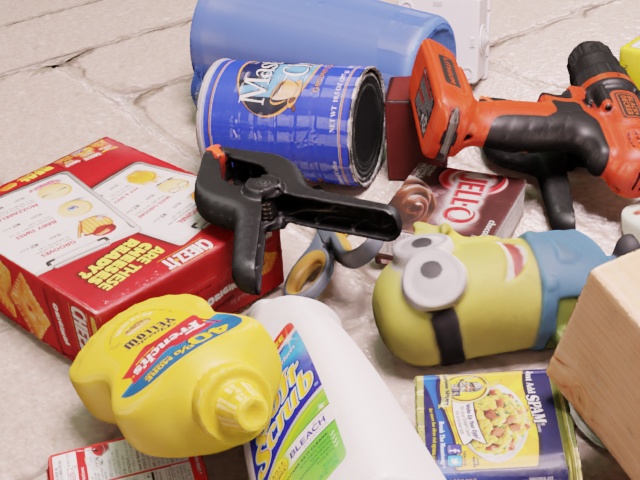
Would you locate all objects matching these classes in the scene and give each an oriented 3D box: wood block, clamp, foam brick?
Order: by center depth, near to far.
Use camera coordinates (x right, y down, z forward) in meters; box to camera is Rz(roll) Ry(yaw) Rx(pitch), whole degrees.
[{"bbox_3d":[0.213,0.100,0.501,0.090,0.091,0.206,-20,54,-22],"label":"wood block"},{"bbox_3d":[-0.042,-0.018,0.722,0.120,0.039,0.172,-22,33,-34],"label":"clamp"},{"bbox_3d":[0.197,-0.069,0.897,0.164,0.036,0.210,-26,40,-30],"label":"clamp"},{"bbox_3d":[0.085,-0.096,0.922,0.051,0.078,0.053,1,34,10],"label":"foam brick"}]

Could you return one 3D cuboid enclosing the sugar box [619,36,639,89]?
[{"bbox_3d":[0.331,-0.105,0.879,0.048,0.093,0.176,-30,38,-32],"label":"sugar box"}]

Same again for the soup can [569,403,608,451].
[{"bbox_3d":[0.199,0.075,0.627,0.102,0.068,0.069,-21,34,-24],"label":"soup can"}]

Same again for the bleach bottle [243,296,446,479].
[{"bbox_3d":[-0.008,0.105,0.606,0.068,0.102,0.251,30,10,-25],"label":"bleach bottle"}]

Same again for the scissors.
[{"bbox_3d":[-0.005,0.001,0.826,0.096,0.016,0.202,-45,18,-6],"label":"scissors"}]

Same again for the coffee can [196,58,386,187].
[{"bbox_3d":[-0.023,-0.102,0.924,0.140,0.103,0.102,6,33,19],"label":"coffee can"}]

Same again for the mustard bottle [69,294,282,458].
[{"bbox_3d":[-0.075,0.078,0.601,0.096,0.058,0.192,-32,18,-21],"label":"mustard bottle"}]

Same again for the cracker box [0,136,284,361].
[{"bbox_3d":[-0.158,0.007,0.799,0.214,0.072,0.163,24,43,39],"label":"cracker box"}]

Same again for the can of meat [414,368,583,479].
[{"bbox_3d":[0.096,0.116,0.590,0.084,0.057,0.102,-4,30,6],"label":"can of meat"}]

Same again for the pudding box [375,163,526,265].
[{"bbox_3d":[0.101,-0.016,0.821,0.090,0.039,0.113,10,35,22],"label":"pudding box"}]

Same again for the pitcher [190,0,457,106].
[{"bbox_3d":[-0.001,-0.174,1.032,0.243,0.149,0.144,17,16,28],"label":"pitcher"}]

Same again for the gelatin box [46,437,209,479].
[{"bbox_3d":[-0.106,0.145,0.601,0.089,0.030,0.073,-12,32,-11],"label":"gelatin box"}]

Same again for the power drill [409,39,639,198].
[{"bbox_3d":[0.169,-0.112,0.849,0.187,0.057,0.184,5,40,-8],"label":"power drill"}]
